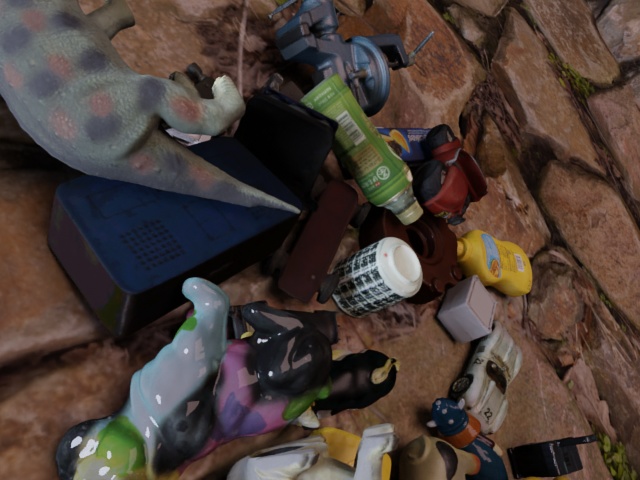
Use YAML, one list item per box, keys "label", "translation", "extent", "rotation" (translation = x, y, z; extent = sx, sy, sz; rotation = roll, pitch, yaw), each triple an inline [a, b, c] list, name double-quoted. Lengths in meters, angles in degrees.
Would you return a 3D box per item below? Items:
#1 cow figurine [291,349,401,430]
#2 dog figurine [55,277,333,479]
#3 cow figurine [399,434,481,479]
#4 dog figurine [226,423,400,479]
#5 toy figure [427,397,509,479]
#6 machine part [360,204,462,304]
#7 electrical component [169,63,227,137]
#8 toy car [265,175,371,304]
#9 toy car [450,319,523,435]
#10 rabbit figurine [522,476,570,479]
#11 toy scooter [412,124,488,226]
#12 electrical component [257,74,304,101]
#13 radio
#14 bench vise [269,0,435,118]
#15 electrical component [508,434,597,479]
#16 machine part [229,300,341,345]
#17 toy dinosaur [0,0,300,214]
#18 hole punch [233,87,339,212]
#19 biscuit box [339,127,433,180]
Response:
- label: "cow figurine"
  translation: [0.010, 0.161, 0.576]
  extent: [0.167, 0.098, 0.068]
  rotation: [-7, 80, -44]
- label: "dog figurine"
  translation: [-0.102, 0.158, 0.453]
  extent: [0.191, 0.108, 0.219]
  rotation: [22, 62, -4]
- label: "cow figurine"
  translation: [0.115, 0.317, 0.597]
  extent: [0.127, 0.085, 0.195]
  rotation: [38, 50, -29]
- label: "dog figurine"
  translation: [0.016, 0.271, 0.462]
  extent: [0.121, 0.172, 0.190]
  rotation: [35, 44, -71]
- label: "toy figure"
  translation: [0.191, 0.267, 0.708]
  extent: [0.064, 0.058, 0.154]
  rotation: [-36, 98, -23]
- label: "machine part"
  translation: [0.138, 0.005, 0.801]
  extent: [0.179, 0.056, 0.179]
  rotation: [21, 55, -32]
- label: "electrical component"
  translation: [-0.142, -0.174, 0.668]
  extent: [0.094, 0.021, 0.063]
  rotation: [50, 44, -9]
- label: "toy car"
  translation: [-0.001, -0.002, 0.682]
  extent: [0.089, 0.053, 0.202]
  rotation: [30, 51, -7]
- label: "toy car"
  translation: [0.255, 0.199, 0.802]
  extent: [0.073, 0.056, 0.202]
  rotation: [51, 45, -8]
- label: "rabbit figurine"
  translation: [0.299, 0.380, 0.666]
  extent: [0.122, 0.173, 0.162]
  rotation: [17, 62, -31]
- label: "toy scooter"
  translation: [0.203, -0.084, 0.819]
  extent: [0.135, 0.075, 0.184]
  rotation: [47, 43, -21]
- label: "electrical component"
  translation: [-0.037, -0.184, 0.751]
  extent: [0.102, 0.045, 0.078]
  rotation: [50, 46, -10]
- label: "radio"
  translation: [-0.137, -0.018, 0.535]
  extent: [0.131, 0.073, 0.229]
  rotation: [46, 41, 12]
- label: "bench vise"
  translation: [0.053, -0.282, 0.817]
  extent: [0.240, 0.129, 0.223]
  rotation: [-22, 89, -36]
- label: "electrical component"
  translation: [0.345, 0.313, 0.779]
  extent: [0.075, 0.119, 0.048]
  rotation: [10, 62, -41]
- label: "machine part"
  translation: [-0.038, 0.103, 0.607]
  extent: [0.139, 0.039, 0.084]
  rotation: [0, 61, -40]
- label: "toy dinosaur"
  translation: [-0.206, -0.134, 0.467]
  extent: [0.192, 0.131, 0.405]
  rotation: [-41, 87, -21]
- label: "hole punch"
  translation: [-0.046, -0.115, 0.653]
  extent: [0.142, 0.115, 0.092]
  rotation: [25, 27, -8]
- label: "biscuit box"
  translation: [0.116, -0.139, 0.852]
  extent: [0.202, 0.063, 0.059]
  rotation: [-12, 79, -44]
